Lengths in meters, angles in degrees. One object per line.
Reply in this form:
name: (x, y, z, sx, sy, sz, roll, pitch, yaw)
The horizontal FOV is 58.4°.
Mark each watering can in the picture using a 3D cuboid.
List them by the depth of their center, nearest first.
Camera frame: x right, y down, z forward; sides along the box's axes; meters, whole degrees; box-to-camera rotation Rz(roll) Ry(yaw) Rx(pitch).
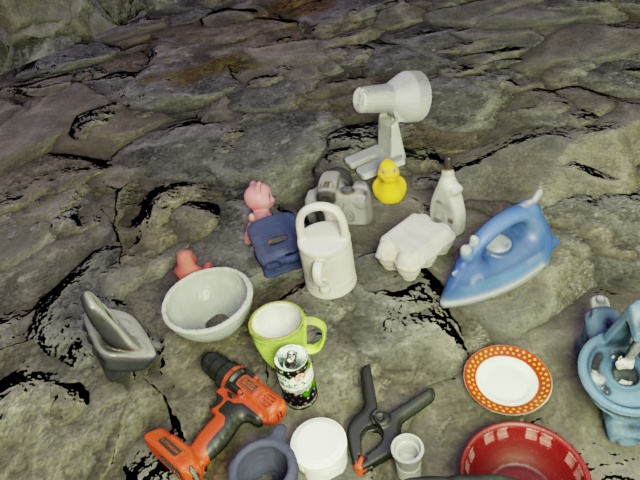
watering can: (0.008, 0.004, 1.062, 0.101, 0.194, 0.172, -14, 40, -4)

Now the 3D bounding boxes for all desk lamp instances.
desk lamp: (0.159, -0.280, 1.355, 0.203, 0.214, 0.117, -25, 42, -17)

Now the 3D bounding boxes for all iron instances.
iron: (0.314, 0.012, 1.031, 0.259, 0.142, 0.118, -29, 43, -22)

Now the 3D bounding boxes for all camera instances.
camera: (0.047, -0.109, 1.263, 0.143, 0.101, 0.137, 2, 41, 13)

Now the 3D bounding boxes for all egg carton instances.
egg carton: (0.185, 0.010, 1.116, 0.150, 0.069, 0.107, -36, 46, -28)

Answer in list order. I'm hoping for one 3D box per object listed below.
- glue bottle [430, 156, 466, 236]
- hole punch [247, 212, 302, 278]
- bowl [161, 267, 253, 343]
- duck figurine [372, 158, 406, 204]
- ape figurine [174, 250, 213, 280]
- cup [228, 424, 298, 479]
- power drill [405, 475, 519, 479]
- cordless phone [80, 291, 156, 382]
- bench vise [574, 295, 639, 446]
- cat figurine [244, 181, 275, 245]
glue bottle: (0.255, -0.092, 1.142, 0.037, 0.173, 0.077, -33, 45, -25)
hole punch: (-0.082, 0.008, 1.156, 0.109, 0.091, 0.100, -20, 41, -12)
bowl: (-0.198, 0.130, 1.046, 0.167, 0.075, 0.167, -6, 40, 5)
duck figurine: (0.155, -0.144, 1.294, 0.077, 0.086, 0.104, -5, 40, 5)
ape figurine: (-0.256, 0.057, 1.132, 0.077, 0.092, 0.076, 4, 42, 16)
cup: (-0.065, 0.320, 0.776, 0.091, 0.095, 0.118, 5, 42, 17)
power drill: (0.200, 0.328, 0.624, 0.229, 0.209, 0.075, -2, 40, 9)
cordless phone: (-0.365, 0.137, 0.985, 0.094, 0.185, 0.147, -30, 44, -23)
bench vise: (0.404, 0.144, 0.793, 0.121, 0.220, 0.207, -13, 40, -4)
cat figurine: (-0.134, -0.070, 1.239, 0.067, 0.118, 0.128, -1, 40, 10)
